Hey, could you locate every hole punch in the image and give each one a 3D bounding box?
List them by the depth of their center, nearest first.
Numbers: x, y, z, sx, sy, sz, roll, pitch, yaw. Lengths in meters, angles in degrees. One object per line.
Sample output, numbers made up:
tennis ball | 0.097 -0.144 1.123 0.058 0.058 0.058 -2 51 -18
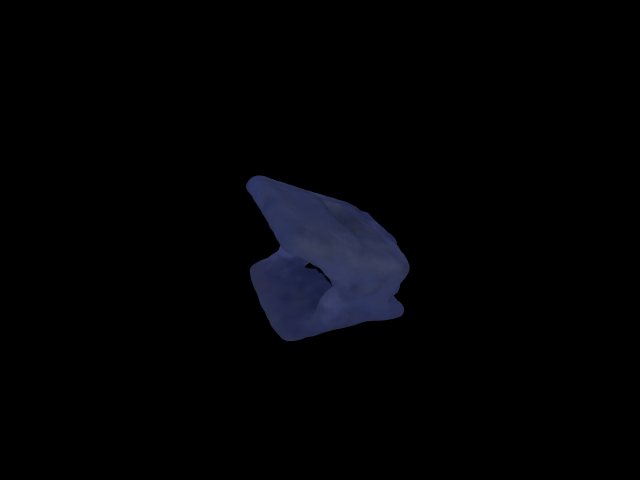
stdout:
hole punch | 0.004 0.001 0.400 0.101 0.091 0.108 -11 32 -18
